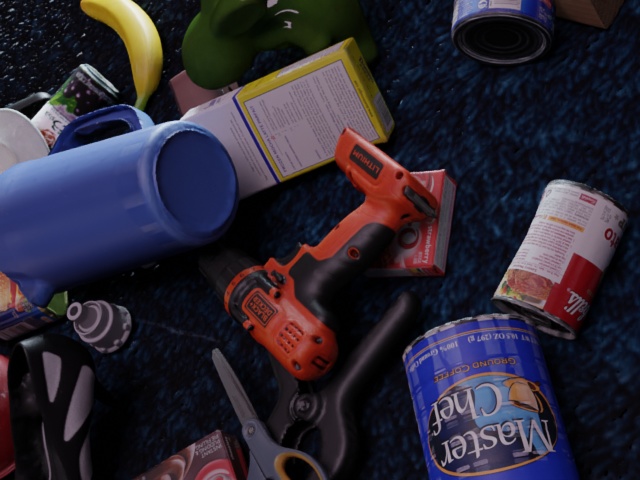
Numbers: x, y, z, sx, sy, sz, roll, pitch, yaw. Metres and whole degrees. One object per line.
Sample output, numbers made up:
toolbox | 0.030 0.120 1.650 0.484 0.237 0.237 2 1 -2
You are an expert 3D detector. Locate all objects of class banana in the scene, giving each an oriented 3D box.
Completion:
banana | -0.212 -0.222 1.164 0.070 0.037 0.198 -36 54 10

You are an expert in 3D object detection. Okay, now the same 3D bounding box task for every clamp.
clamp | 0.005 0.133 0.863 0.165 0.036 0.210 -12 62 34
clamp | -0.381 -0.110 1.215 0.172 0.039 0.120 1 66 32

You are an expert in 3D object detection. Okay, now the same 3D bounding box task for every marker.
marker | -0.122 -0.003 1.018 0.121 0.020 0.020 -24 58 20

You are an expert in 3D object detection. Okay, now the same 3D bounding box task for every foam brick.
foam brick | -0.105 -0.131 1.047 0.051 0.053 0.078 -32 57 15

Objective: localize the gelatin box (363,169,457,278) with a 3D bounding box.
gelatin box | 0.072 -0.014 0.898 0.073 0.030 0.089 -2 67 31

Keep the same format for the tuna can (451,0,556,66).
tuna can | 0.153 -0.180 0.892 0.086 0.086 0.033 -3 68 30

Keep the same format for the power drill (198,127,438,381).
power drill | -0.006 0.001 0.886 0.188 0.057 0.185 -52 48 3

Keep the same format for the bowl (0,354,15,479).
bowl | -0.340 0.159 1.011 0.162 0.055 0.162 -5 46 6

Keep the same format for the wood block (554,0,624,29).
wood block | 0.166 -0.262 0.920 0.206 0.090 0.091 25 82 37

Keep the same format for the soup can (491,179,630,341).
soup can | 0.180 0.015 0.797 0.069 0.068 0.102 20 79 36

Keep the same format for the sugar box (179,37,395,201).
sugar box | -0.031 -0.105 0.965 0.176 0.093 0.048 -19 19 24

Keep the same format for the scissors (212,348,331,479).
scissors | -0.059 0.175 0.860 0.202 0.016 0.096 36 93 45

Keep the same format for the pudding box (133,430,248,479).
pudding box | -0.107 0.225 0.890 0.114 0.039 0.090 -33 55 14

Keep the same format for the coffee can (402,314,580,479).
coffee can | 0.122 0.137 0.752 0.103 0.102 0.140 -23 58 20

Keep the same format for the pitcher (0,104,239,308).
pitcher | -0.188 -0.040 0.969 0.243 0.149 0.144 -13 17 42

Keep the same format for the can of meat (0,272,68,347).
can of meat | -0.305 0.047 1.084 0.084 0.057 0.102 -22 58 18
